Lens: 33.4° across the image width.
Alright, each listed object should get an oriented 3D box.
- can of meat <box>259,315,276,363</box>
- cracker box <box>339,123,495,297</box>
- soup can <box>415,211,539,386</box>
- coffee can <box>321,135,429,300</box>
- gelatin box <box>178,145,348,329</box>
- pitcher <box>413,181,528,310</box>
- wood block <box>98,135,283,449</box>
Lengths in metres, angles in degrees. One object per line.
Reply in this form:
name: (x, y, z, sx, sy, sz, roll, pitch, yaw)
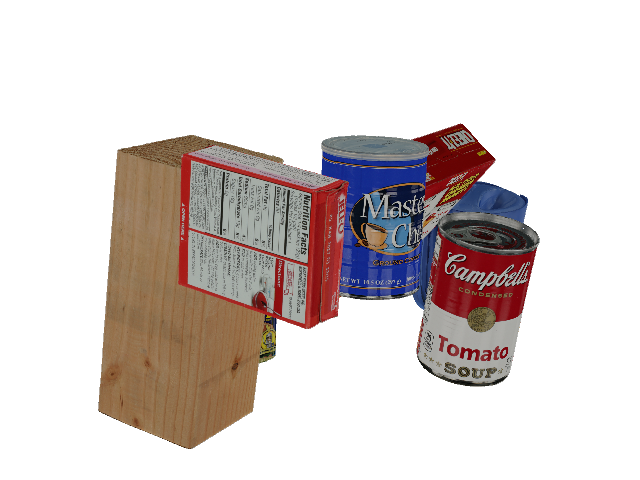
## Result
can of meat: (-0.098, 0.100, 1.240, 0.101, 0.084, 0.058, -9, 18, -36)
cracker box: (0.083, -0.033, 1.251, 0.163, 0.072, 0.214, -23, -22, -50)
soup can: (0.105, 0.039, 0.728, 0.068, 0.102, 0.068, 6, 22, -3)
coffee can: (0.049, -0.024, 1.033, 0.103, 0.140, 0.103, 2, 15, -1)
gelatin box: (-0.030, -0.003, 0.543, 0.089, 0.073, 0.030, 16, 24, 31)
pitcher: (0.195, 0.050, 1.447, 0.149, 0.243, 0.145, 4, 21, 6)
wood block: (-0.097, 0.035, 0.796, 0.090, 0.206, 0.090, 17, 20, 26)
